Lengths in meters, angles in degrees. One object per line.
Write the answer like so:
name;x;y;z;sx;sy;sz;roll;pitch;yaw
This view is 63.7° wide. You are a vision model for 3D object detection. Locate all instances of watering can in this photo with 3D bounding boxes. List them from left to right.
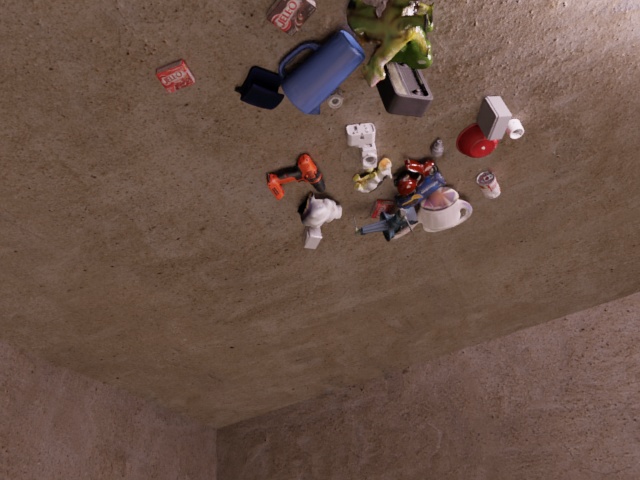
watering can;0.446;-0.100;2.095;0.347;0.106;0.219;-15;-40;6

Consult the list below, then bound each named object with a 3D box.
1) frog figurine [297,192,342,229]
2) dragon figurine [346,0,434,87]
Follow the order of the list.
frog figurine;0.006;-0.100;1.995;0.159;0.135;0.125;22;24;-18
dragon figurine;0.179;-0.607;1.354;0.243;0.408;0.123;6;6;22
